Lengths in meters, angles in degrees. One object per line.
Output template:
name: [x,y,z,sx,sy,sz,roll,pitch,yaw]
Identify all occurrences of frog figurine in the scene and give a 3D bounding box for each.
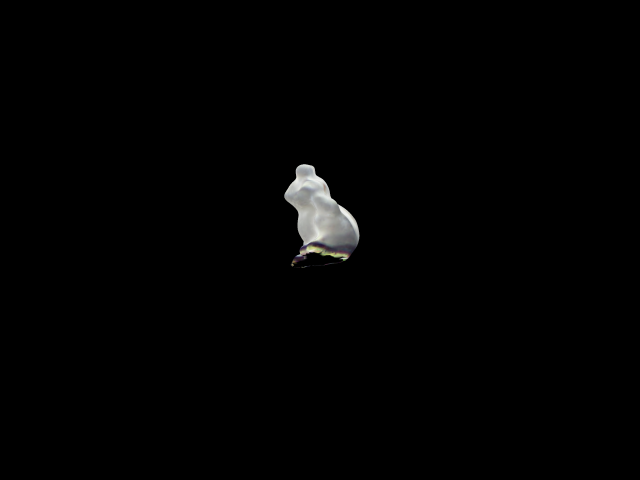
frog figurine: [0.003,-0.043,0.850,0.123,0.162,0.135,-1,-18,2]
